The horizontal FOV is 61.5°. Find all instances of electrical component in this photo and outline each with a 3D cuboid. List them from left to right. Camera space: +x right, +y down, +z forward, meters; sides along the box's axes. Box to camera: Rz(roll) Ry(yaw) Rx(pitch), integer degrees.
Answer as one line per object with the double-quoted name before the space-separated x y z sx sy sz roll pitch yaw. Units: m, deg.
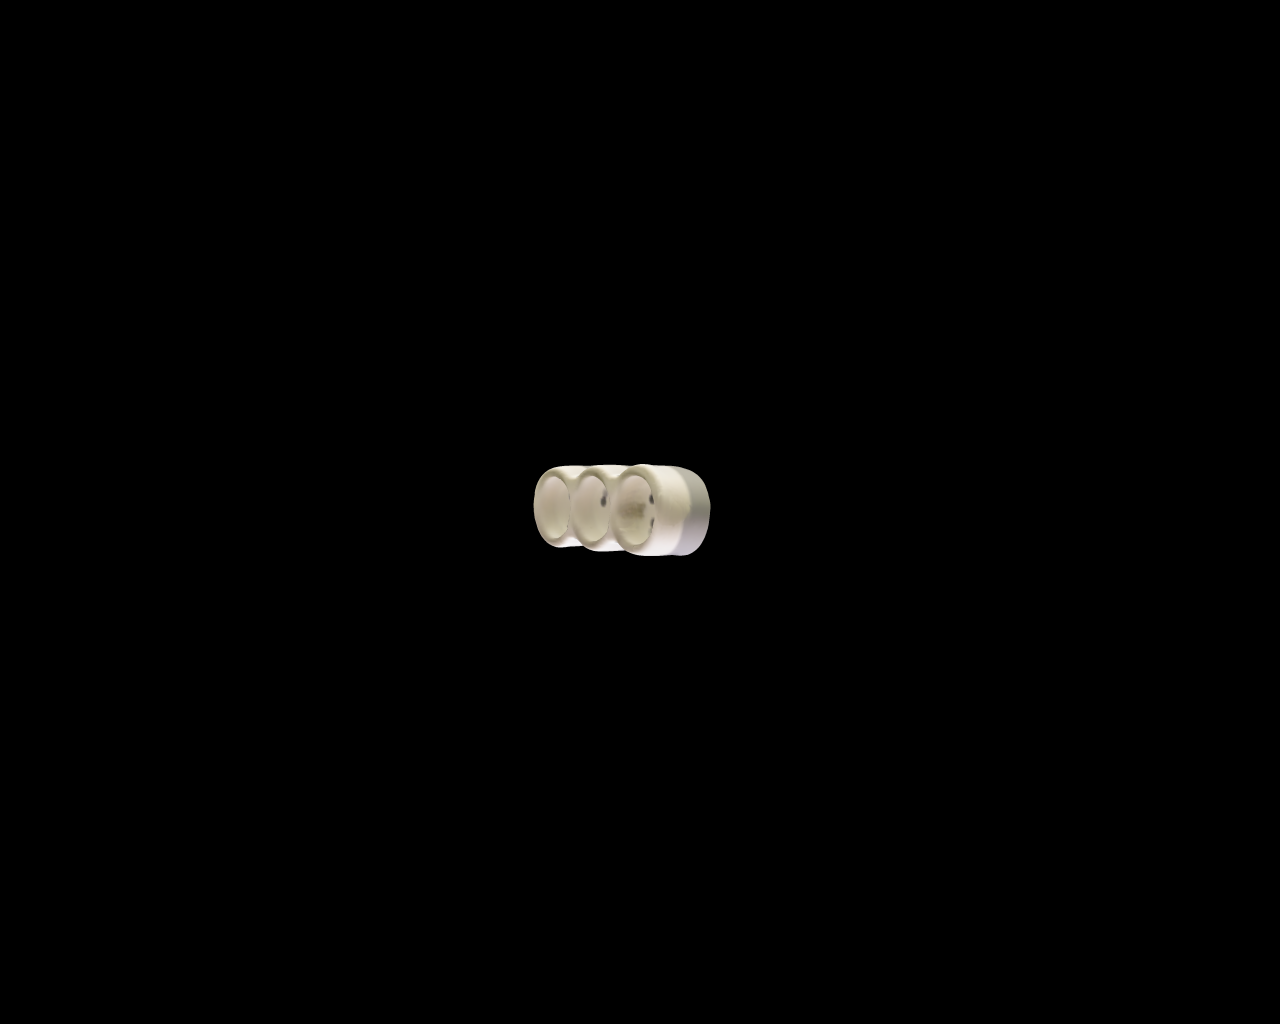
"electrical component" 0.001 -0.003 0.650 0.074 0.052 0.138 -2 3 -36
